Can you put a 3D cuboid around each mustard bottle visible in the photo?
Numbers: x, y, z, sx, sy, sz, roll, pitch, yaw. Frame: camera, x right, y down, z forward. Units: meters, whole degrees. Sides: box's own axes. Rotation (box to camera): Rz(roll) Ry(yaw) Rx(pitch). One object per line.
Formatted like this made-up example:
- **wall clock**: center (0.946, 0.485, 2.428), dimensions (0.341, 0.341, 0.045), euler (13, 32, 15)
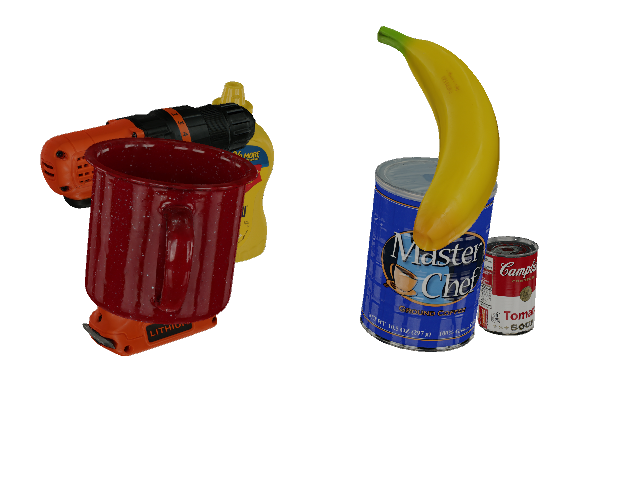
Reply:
- **mustard bottle**: center (-0.096, -0.070, 1.095), dimensions (0.096, 0.192, 0.058), euler (-5, 30, -22)

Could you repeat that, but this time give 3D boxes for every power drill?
- **power drill**: center (-0.128, -0.013, 0.861), dimensions (0.184, 0.188, 0.057), euler (-17, 24, -33)

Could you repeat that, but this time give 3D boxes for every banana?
- **banana**: center (0.080, -0.066, 0.676), dimensions (0.069, 0.198, 0.037), euler (-3, -43, -4)

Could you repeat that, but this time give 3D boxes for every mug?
- **mug**: center (-0.082, -0.001, 0.576), dimensions (0.093, 0.081, 0.117), euler (3, 19, -18)

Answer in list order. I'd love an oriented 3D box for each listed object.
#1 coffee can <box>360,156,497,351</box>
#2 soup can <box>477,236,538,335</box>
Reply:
- **coffee can**: center (0.091, 0.010, 0.919), dimensions (0.103, 0.140, 0.103), euler (4, 22, -2)
- **soup can**: center (0.221, 0.054, 1.263), dimensions (0.068, 0.102, 0.068), euler (-1, 18, 0)
